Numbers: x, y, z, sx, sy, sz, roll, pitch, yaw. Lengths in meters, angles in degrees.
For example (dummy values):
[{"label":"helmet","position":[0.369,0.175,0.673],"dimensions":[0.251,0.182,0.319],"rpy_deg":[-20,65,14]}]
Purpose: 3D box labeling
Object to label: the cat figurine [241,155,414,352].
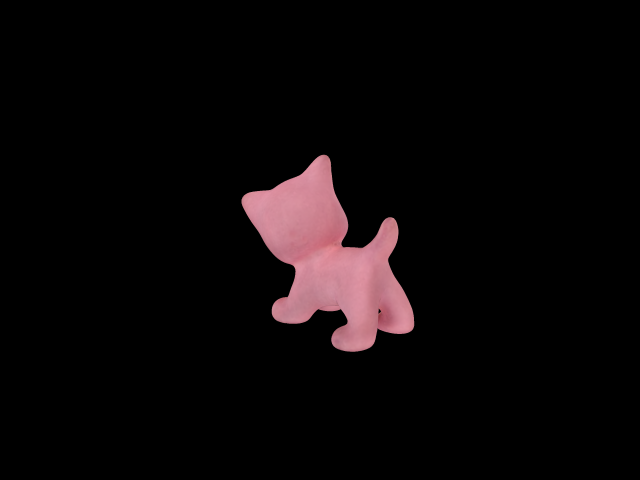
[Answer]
[{"label":"cat figurine","position":[0.004,0.001,0.400],"dimensions":[0.127,0.118,0.067],"rpy_deg":[14,20,42]}]
